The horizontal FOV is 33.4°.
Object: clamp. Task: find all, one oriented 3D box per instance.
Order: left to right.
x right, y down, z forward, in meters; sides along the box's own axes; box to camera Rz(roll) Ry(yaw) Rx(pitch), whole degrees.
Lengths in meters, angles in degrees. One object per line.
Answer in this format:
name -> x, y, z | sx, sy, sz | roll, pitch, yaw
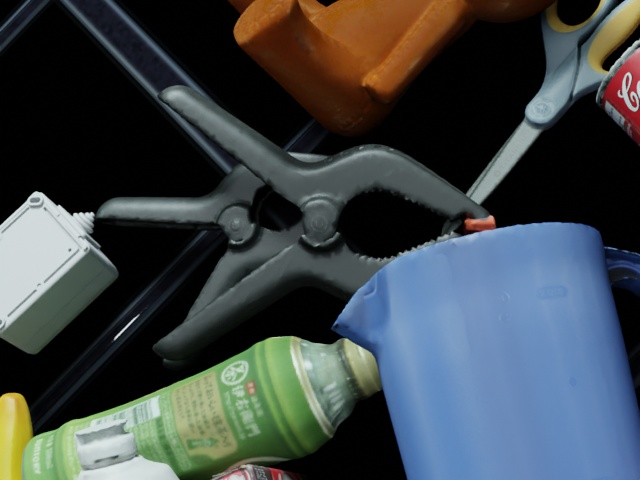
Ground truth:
clamp -> -0.058, -0.011, 0.677 | 0.171, 0.039, 0.120 | -37, 82, 1
clamp -> -0.004, 0.001, 0.631 | 0.210, 0.036, 0.164 | 8, 91, 7

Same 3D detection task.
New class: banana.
banana -> -0.178, 0.194, 0.658 | 0.070, 0.037, 0.198 | -38, 62, 22

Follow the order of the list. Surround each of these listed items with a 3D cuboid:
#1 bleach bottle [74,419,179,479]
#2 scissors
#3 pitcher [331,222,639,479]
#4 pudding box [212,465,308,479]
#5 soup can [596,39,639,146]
bleach bottle -> -0.095, 0.223, 0.567 | 0.103, 0.068, 0.251 | -14, 89, 13
scissors -> 0.130, -0.095, 0.650 | 0.202, 0.016, 0.096 | -37, 64, 6
pitcher -> 0.116, 0.119, 0.538 | 0.149, 0.144, 0.243 | -23, 71, 33
pudding box -> -0.018, 0.182, 0.580 | 0.039, 0.090, 0.113 | -24, 68, 13
soup can -> 0.211, -0.063, 0.584 | 0.068, 0.068, 0.102 | -39, 66, 5
